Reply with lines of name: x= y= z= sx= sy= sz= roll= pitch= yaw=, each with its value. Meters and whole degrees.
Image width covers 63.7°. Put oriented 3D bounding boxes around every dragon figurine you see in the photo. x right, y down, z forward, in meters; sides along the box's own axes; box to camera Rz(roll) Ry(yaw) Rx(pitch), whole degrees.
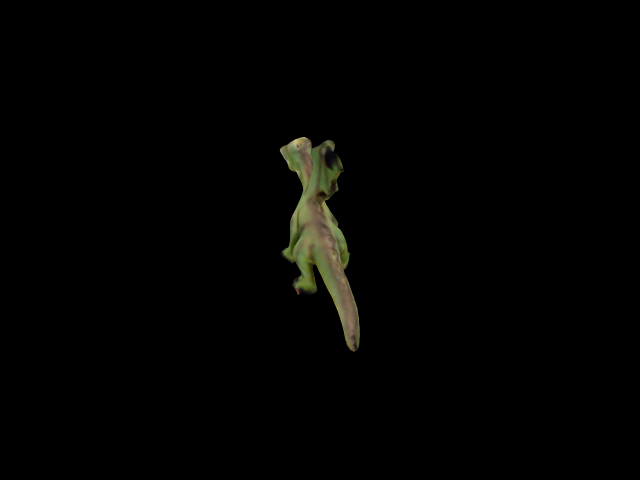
dragon figurine: x=0.003 y=-0.043 z=0.850 sx=0.122 sy=0.237 sz=0.419 roll=-10 pitch=36 yaw=-15
